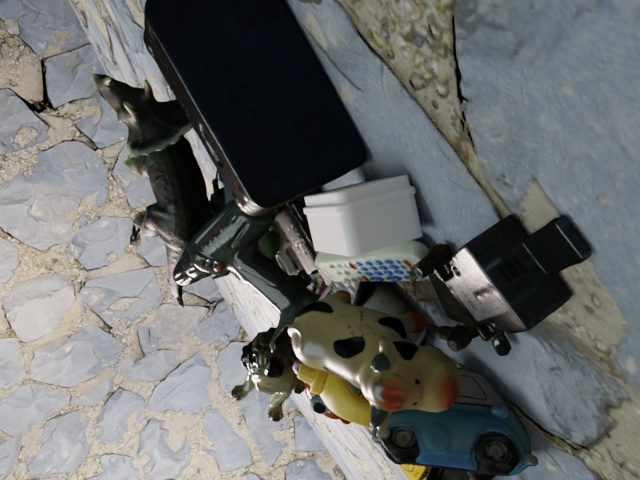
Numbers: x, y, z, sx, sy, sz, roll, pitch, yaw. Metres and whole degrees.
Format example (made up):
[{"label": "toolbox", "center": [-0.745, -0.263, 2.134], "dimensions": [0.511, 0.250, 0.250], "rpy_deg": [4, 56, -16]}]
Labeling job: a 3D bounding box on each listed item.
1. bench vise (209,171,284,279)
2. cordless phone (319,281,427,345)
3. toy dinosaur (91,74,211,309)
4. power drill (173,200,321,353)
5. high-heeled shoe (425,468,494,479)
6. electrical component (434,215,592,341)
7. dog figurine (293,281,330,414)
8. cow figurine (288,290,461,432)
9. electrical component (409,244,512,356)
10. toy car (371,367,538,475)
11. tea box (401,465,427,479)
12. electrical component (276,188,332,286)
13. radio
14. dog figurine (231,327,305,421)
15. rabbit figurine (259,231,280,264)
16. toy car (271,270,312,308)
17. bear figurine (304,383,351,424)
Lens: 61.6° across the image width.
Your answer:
[{"label": "bench vise", "center": [-0.127, -0.035, 0.906], "dimensions": [0.224, 0.129, 0.240], "rpy_deg": [-129, 33, -53]}, {"label": "cordless phone", "center": [0.068, 0.063, 0.628], "dimensions": [0.147, 0.089, 0.184], "rpy_deg": [46, 141, 38]}, {"label": "toy dinosaur", "center": [-0.230, -0.067, 0.850], "dimensions": [0.192, 0.131, 0.404], "rpy_deg": [15, 121, 64]}, {"label": "power drill", "center": [-0.103, 0.057, 0.774], "dimensions": [0.207, 0.086, 0.232], "rpy_deg": [50, 128, 11]}, {"label": "high-heeled shoe", "center": [0.153, 0.311, 0.678], "dimensions": [0.086, 0.145, 0.248], "rpy_deg": [42, 159, 45]}, {"label": "electrical component", "center": [0.136, 0.025, 0.381], "dimensions": [0.075, 0.048, 0.119], "rpy_deg": [56, 166, 6]}, {"label": "dog figurine", "center": [0.037, 0.141, 0.823], "dimensions": [0.219, 0.192, 0.108], "rpy_deg": [-80, -33, -58]}, {"label": "cow figurine", "center": [0.048, 0.111, 0.528], "dimensions": [0.195, 0.127, 0.085], "rpy_deg": [14, 109, 42]}, {"label": "electrical component", "center": [0.122, 0.055, 0.480], "dimensions": [0.102, 0.045, 0.078], "rpy_deg": [65, 165, -21]}, {"label": "toy car", "center": [0.137, 0.185, 0.558], "dimensions": [0.109, 0.162, 0.103], "rpy_deg": [73, -156, -63]}, {"label": "tea box", "center": [0.148, 0.306, 0.829], "dimensions": [0.098, 0.068, 0.169], "rpy_deg": [49, 163, 30]}, {"label": "electrical component", "center": [-0.002, -0.002, 0.735], "dimensions": [0.134, 0.058, 0.115], "rpy_deg": [59, 167, 1]}, {"label": "radio", "center": [-0.066, -0.144, 0.527], "dimensions": [0.229, 0.131, 0.073], "rpy_deg": [60, 163, -4]}, {"label": "dog figurine", "center": [-0.065, 0.188, 0.905], "dimensions": [0.121, 0.172, 0.190], "rpy_deg": [19, 134, 1]}, {"label": "rabbit figurine", "center": [-0.120, 0.024, 1.108], "dimensions": [0.159, 0.121, 0.170], "rpy_deg": [52, -177, 0]}, {"label": "toy car", "center": [-0.023, 0.130, 0.991], "dimensions": [0.202, 0.089, 0.053], "rpy_deg": [43, 158, 41]}, {"label": "bear figurine", "center": [0.035, 0.245, 0.931], "dimensions": [0.120, 0.132, 0.195], "rpy_deg": [52, 165, 23]}]
